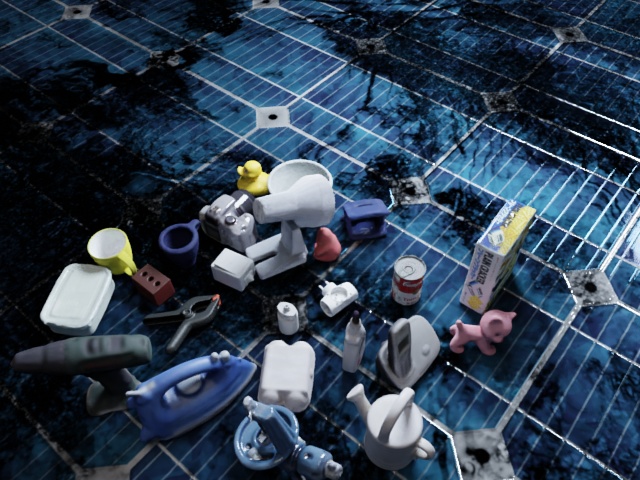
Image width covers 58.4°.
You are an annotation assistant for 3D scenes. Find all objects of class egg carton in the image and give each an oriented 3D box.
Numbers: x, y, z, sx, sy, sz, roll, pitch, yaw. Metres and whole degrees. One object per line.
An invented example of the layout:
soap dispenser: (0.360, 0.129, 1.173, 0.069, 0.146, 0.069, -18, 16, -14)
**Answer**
egg carton: (-0.065, 0.272, 1.149, 0.107, 0.069, 0.150, 2, 50, 2)

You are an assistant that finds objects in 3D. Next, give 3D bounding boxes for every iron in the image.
iron: (-0.245, 0.273, 1.104, 0.259, 0.141, 0.118, -26, 54, -19)

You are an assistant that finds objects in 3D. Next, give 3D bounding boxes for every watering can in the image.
watering can: (0.125, 0.326, 1.020, 0.172, 0.194, 0.101, 12, 51, 11)

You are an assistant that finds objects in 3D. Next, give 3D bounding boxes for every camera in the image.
camera: (-0.208, -0.064, 1.412, 0.142, 0.101, 0.137, 26, 55, 21)

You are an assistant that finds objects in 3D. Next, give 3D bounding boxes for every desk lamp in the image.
desk lamp: (-0.071, -0.037, 1.314, 0.203, 0.214, 0.117, -24, 54, -18)

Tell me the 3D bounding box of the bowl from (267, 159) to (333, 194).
bowl: (-0.051, -0.127, 1.480, 0.167, 0.075, 0.167, 0, 50, 0)

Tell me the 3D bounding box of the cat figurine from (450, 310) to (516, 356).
cat figurine: (0.339, 0.183, 1.188, 0.127, 0.118, 0.067, 2, 50, 2)

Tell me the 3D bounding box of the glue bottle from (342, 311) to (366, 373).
glue bottle: (0.069, 0.194, 1.146, 0.037, 0.173, 0.078, 12, 51, 11)

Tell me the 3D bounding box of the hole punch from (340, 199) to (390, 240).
hole punch: (0.110, -0.065, 1.416, 0.109, 0.091, 0.101, -9, 50, -7)

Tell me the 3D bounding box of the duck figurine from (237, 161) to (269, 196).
duck figurine: (-0.170, -0.170, 1.510, 0.104, 0.086, 0.077, 3, 50, 3)

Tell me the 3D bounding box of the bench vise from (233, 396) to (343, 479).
bench vise: (-0.059, 0.340, 0.994, 0.207, 0.220, 0.121, 6, 50, 6)

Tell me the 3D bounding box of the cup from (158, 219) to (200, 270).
cup: (-0.318, 0.014, 1.351, 0.091, 0.095, 0.118, 22, 54, 18)

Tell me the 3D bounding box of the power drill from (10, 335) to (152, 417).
power drill: (-0.425, 0.251, 1.080, 0.230, 0.208, 0.075, -13, 51, -10)

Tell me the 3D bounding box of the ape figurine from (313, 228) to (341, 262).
ape figurine: (0.012, 0.005, 1.357, 0.076, 0.092, 0.078, 29, 56, 23)

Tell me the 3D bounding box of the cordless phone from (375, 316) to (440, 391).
cordless phone: (0.179, 0.198, 1.133, 0.094, 0.185, 0.148, 32, 57, 24)
